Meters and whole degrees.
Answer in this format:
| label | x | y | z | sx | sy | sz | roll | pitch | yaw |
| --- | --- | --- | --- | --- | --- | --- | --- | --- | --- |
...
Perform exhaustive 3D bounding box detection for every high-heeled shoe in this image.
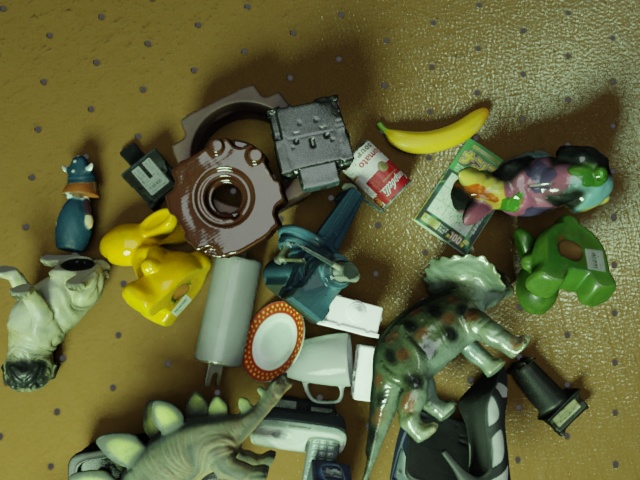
| label | x | y | z | sx | sy | sz | roll | pitch | yaw |
| --- | --- | --- | --- | --- | --- | --- | --- | --- | --- |
| high-heeled shoe | 0.270 | 0.306 | 0.808 | 0.145 | 0.086 | 0.249 | 49 | 49 | 4 |

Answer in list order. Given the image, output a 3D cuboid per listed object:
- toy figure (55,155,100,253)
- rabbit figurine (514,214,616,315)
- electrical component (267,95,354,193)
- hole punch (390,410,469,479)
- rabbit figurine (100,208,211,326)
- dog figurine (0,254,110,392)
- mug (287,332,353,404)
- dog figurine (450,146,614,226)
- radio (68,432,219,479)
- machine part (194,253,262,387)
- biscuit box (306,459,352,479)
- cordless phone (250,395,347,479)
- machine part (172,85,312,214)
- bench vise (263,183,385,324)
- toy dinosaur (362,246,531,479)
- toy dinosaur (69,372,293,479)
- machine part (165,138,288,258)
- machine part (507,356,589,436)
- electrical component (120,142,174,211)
| label | x | y | z | sx | sy | sz | roll | pitch | yaw |
| --- | --- | --- | --- | --- | --- | --- | --- | --- | --- |
| toy figure | -0.392 | -0.058 | 0.867 | 0.064 | 0.058 | 0.154 | 7 | 78 | -10 |
| rabbit figurine | 0.354 | 0.047 | 0.852 | 0.121 | 0.170 | 0.159 | 2 | 58 | -6 |
| electrical component | -0.012 | -0.141 | 0.813 | 0.115 | 0.058 | 0.134 | -15 | 84 | -3 |
| hole punch | 0.176 | 0.339 | 0.848 | 0.142 | 0.092 | 0.116 | 16 | 52 | 0 |
| rabbit figurine | -0.267 | 0.025 | 0.839 | 0.173 | 0.121 | 0.162 | 32 | 83 | 20 |
| dog figurine | -0.408 | 0.130 | 0.839 | 0.172 | 0.121 | 0.190 | -10 | 117 | -31 |
| mug | -0.003 | 0.202 | 0.851 | 0.107 | 0.081 | 0.109 | -1 | 86 | 10 |
| dog figurine | 0.316 | -0.081 | 0.841 | 0.219 | 0.192 | 0.108 | -13 | 100 | -28 |
| radio | -0.254 | 0.362 | 0.816 | 0.230 | 0.073 | 0.131 | -8 | 85 | -5 |
| machine part | -0.144 | 0.110 | 0.851 | 0.079 | 0.079 | 0.243 | 11 | 81 | -2 |
| biscuit box | -0.004 | 0.426 | 0.793 | 0.059 | 0.063 | 0.202 | 12 | 106 | -5 |
| cordless phone | -0.040 | 0.343 | 0.832 | 0.147 | 0.089 | 0.184 | 8 | 95 | -3 |
| machine part | -0.118 | -0.130 | 0.877 | 0.201 | 0.087 | 0.201 | -29 | 87 | -6 |
| bench vise | 0.006 | 0.004 | 0.819 | 0.129 | 0.223 | 0.240 | 36 | 67 | -12 |
| toy dinosaur | 0.164 | 0.163 | 0.817 | 0.405 | 0.131 | 0.192 | -37 | 66 | -12 |
| toy dinosaur | -0.227 | 0.340 | 0.738 | 0.471 | 0.105 | 0.198 | -43 | 81 | -9 |
| machine part | -0.137 | -0.060 | 0.794 | 0.179 | 0.056 | 0.179 | 0 | 91 | 1 |
| machine part | 0.372 | 0.249 | 0.885 | 0.139 | 0.039 | 0.084 | 44 | 91 | 0 |
| electrical component | -0.284 | -0.113 | 0.884 | 0.075 | 0.048 | 0.119 | -37 | 88 | -8 |
